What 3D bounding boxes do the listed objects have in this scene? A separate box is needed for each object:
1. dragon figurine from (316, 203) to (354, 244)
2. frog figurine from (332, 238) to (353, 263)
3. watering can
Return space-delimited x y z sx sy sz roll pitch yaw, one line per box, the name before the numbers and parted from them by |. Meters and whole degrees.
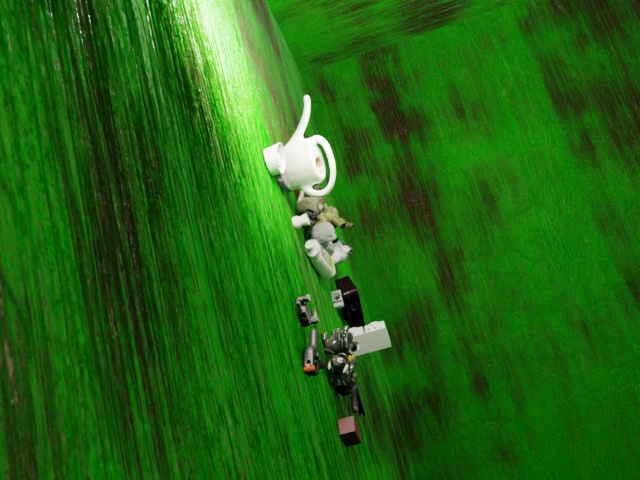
dragon figurine | 0.007 -0.115 2.294 0.121 0.246 0.408 -44 -24 15
frog figurine | 0.052 0.050 2.384 0.160 0.139 0.120 -7 -35 -49
watering can | -0.067 -0.306 1.790 0.223 0.348 0.104 -17 0 25
